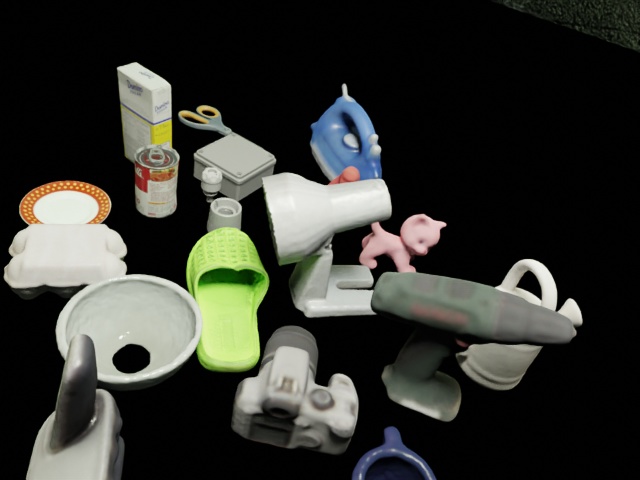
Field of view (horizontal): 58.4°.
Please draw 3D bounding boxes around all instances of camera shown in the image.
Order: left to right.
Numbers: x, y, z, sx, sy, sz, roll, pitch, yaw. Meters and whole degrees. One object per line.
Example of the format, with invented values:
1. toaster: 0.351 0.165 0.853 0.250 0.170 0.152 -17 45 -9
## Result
1. camera: -0.023 0.170 0.695 0.143 0.101 0.137 13 39 -3

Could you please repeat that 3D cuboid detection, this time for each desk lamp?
1. desk lamp: 0.007 0.003 0.812 0.203 0.213 0.117 0 42 -17

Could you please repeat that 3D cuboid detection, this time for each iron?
1. iron: 0.072 -0.184 1.110 0.119 0.141 0.257 -6 44 -23

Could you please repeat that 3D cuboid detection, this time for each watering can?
1. watering can: 0.272 0.108 0.787 0.173 0.194 0.100 -14 47 -31

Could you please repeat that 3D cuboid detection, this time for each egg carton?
1. egg carton: -0.344 0.029 0.784 0.150 0.069 0.107 -1 42 -18

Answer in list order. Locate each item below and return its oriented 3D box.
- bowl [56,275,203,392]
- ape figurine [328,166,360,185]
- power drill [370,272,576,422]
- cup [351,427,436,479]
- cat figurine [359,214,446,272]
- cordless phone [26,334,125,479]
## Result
1. bowl: -0.230 0.124 0.704 0.167 0.075 0.167 9 40 -7
2. ape figurine: 0.046 -0.091 1.030 0.077 0.092 0.076 18 39 4
3. power drill: 0.165 0.131 0.715 0.229 0.208 0.076 20 40 6
4. cup: 0.069 0.270 0.610 0.092 0.095 0.117 9 40 -7
5. cat figurine: 0.138 -0.005 0.938 0.128 0.118 0.067 11 39 -4
6. cordless phone: -0.236 0.190 0.538 0.094 0.185 0.147 0 42 -17
